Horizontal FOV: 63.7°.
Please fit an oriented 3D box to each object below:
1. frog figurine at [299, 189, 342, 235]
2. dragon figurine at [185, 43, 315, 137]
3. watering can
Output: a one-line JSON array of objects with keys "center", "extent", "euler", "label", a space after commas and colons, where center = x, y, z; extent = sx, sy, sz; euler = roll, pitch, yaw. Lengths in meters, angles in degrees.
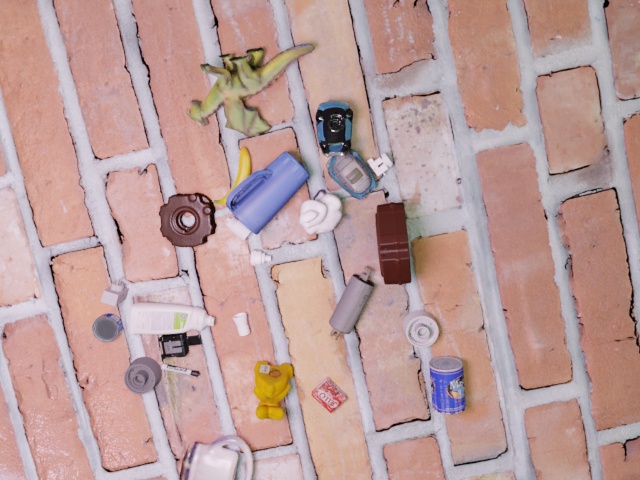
[{"center": [0.005, -0.075, 1.491], "extent": [0.137, 0.160, 0.122], "euler": [-40, 97, 6], "label": "frog figurine"}, {"center": [-0.204, -0.425, 1.505], "extent": [0.410, 0.124, 0.238], "euler": [-7, 114, 4], "label": "dragon figurine"}, {"center": [-0.336, 0.770, 1.623], "extent": [0.224, 0.104, 0.345], "euler": [14, 98, 1], "label": "watering can"}]
